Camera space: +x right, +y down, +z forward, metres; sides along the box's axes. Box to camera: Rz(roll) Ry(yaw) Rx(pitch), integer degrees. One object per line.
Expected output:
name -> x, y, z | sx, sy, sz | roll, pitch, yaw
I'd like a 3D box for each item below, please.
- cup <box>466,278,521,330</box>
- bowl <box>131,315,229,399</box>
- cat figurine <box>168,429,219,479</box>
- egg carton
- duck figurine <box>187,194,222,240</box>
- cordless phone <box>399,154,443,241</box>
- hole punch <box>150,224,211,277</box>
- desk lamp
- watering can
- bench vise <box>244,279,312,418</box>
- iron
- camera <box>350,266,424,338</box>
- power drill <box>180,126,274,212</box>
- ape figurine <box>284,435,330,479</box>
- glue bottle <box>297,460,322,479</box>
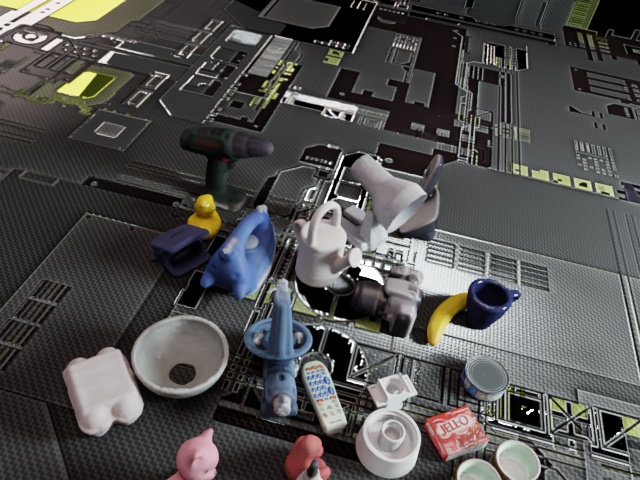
cup -> 0.355, 0.140, 1.198 | 0.118, 0.095, 0.091 | -5, 44, -15
bowl -> -0.245, 0.220, 1.021 | 0.167, 0.075, 0.167 | 5, 43, -5
cat figurine -> -0.201, 0.349, 0.858 | 0.128, 0.118, 0.067 | -30, 55, -34
egg carton -> -0.364, 0.254, 0.966 | 0.107, 0.069, 0.150 | -19, 49, -27
duck figurine -> -0.264, -0.059, 1.309 | 0.077, 0.086, 0.104 | 7, 43, -2
cordless phone -> 0.253, -0.104, 1.375 | 0.094, 0.185, 0.147 | 10, 43, 1
hole punch -> -0.301, 0.008, 1.226 | 0.100, 0.091, 0.109 | 36, 49, 26
desk lamp -> 0.126, -0.076, 1.303 | 0.202, 0.213, 0.118 | 37, 49, 27
watering can -> 0.013, 0.003, 1.211 | 0.172, 0.194, 0.101 | 19, 43, 11
bench vise -> -0.057, 0.186, 0.983 | 0.122, 0.220, 0.207 | -13, 47, -22
iron -> -0.154, 0.001, 1.223 | 0.118, 0.141, 0.258 | 18, 43, 10
camera -> 0.139, 0.110, 1.188 | 0.136, 0.101, 0.143 | 14, 43, 5
power drill -> -0.218, -0.174, 1.349 | 0.229, 0.208, 0.076 | 19, 43, 10
ape figurine -> -0.018, 0.345, 0.914 | 0.076, 0.092, 0.077 | -5, 44, -15
glue bottle -> -0.018, 0.365, 0.832 | 0.078, 0.173, 0.037 | -27, 53, -32
